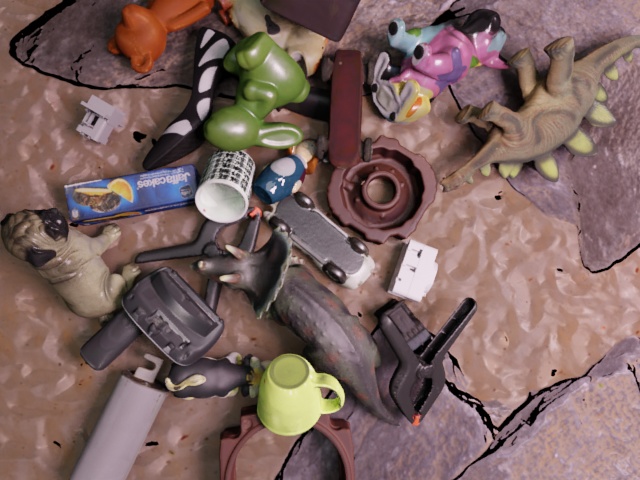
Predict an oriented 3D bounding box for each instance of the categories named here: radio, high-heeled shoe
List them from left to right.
[{"bbox_3d":[-0.221,-0.233,0.866,0.249,0.086,0.145,-41,87,-13],"label":"high-heeled shoe"},{"bbox_3d":[-0.014,-0.388,0.820,0.131,0.230,0.073,21,122,-15],"label":"radio"}]

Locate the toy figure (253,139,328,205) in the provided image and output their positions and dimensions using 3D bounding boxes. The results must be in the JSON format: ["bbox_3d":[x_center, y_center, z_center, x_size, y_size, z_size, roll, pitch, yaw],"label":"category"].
[{"bbox_3d":[-0.040,-0.117,0.859,0.064,0.058,0.154,48,63,-9],"label":"toy figure"}]

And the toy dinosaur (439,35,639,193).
[{"bbox_3d":[0.383,-0.221,0.875,0.471,0.105,0.198,-41,114,-2],"label":"toy dinosaur"}]

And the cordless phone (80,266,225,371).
[{"bbox_3d":[-0.249,0.143,0.789,0.184,0.088,0.146,-44,88,-5],"label":"cordless phone"}]

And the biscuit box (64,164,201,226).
[{"bbox_3d":[-0.289,-0.071,0.850,0.203,0.063,0.059,-12,86,-5],"label":"biscuit box"}]

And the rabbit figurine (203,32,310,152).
[{"bbox_3d":[-0.104,-0.203,0.826,0.159,0.121,0.170,38,84,-34],"label":"rabbit figurine"}]

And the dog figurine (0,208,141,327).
[{"bbox_3d":[-0.358,0.047,0.759,0.121,0.190,0.172,-29,84,5],"label":"dog figurine"}]

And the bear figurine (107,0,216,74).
[{"bbox_3d":[-0.264,-0.375,0.858,0.196,0.131,0.120,-42,63,-11],"label":"bear figurine"}]

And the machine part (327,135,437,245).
[{"bbox_3d":[0.098,-0.079,0.882,0.179,0.056,0.179,0,83,-3],"label":"machine part"}]

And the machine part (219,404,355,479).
[{"bbox_3d":[-0.048,0.351,0.809,0.201,0.087,0.201,-3,83,-6],"label":"machine part"}]

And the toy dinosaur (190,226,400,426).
[{"bbox_3d":[0.002,0.129,0.785,0.405,0.192,0.131,43,85,3],"label":"toy dinosaur"}]

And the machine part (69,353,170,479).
[{"bbox_3d":[-0.298,0.287,0.803,0.079,0.079,0.243,25,81,-1],"label":"machine part"}]

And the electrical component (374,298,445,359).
[{"bbox_3d":[0.142,0.151,0.852,0.048,0.075,0.119,-35,91,-6],"label":"electrical component"}]

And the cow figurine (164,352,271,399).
[{"bbox_3d":[-0.144,0.205,0.813,0.167,0.098,0.068,-3,78,-5],"label":"cow figurine"}]

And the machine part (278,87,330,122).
[{"bbox_3d":[-0.002,-0.233,0.902,0.139,0.039,0.084,8,91,-5],"label":"machine part"}]

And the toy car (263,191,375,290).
[{"bbox_3d":[-0.002,-0.003,0.866,0.202,0.056,0.073,40,77,5],"label":"toy car"}]

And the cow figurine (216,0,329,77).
[{"bbox_3d":[-0.067,-0.349,0.889,0.127,0.085,0.195,-39,83,-7],"label":"cow figurine"}]

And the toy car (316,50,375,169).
[{"bbox_3d":[0.041,-0.208,0.856,0.089,0.053,0.202,1,75,3],"label":"toy car"}]

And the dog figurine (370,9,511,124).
[{"bbox_3d":[0.210,-0.286,0.890,0.219,0.191,0.109,-10,48,-30],"label":"dog figurine"}]
